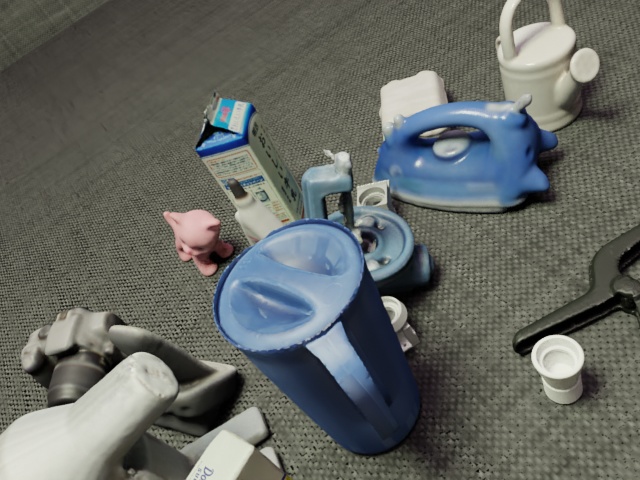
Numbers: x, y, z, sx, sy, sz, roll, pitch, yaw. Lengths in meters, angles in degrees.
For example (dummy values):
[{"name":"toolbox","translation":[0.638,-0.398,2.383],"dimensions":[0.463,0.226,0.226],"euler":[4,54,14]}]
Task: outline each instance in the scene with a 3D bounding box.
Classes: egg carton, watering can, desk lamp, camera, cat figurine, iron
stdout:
[{"name":"egg carton","translation":[0.146,-0.198,0.888],"dimensions":[0.107,0.070,0.150],"euler":[-14,44,17]},{"name":"watering can","translation":[0.293,-0.244,0.757],"dimensions":[0.172,0.195,0.101],"euler":[23,64,42]},{"name":"desk lamp","translation":[-0.176,0.209,0.566],"dimensions":[0.203,0.214,0.117],"euler":[-32,42,-3]},{"name":"camera","translation":[-0.341,0.171,0.778],"dimensions":[0.143,0.101,0.136],"euler":[-18,43,13]},{"name":"cat figurine","translation":[-0.189,-0.011,0.856],"dimensions":[0.127,0.118,0.067],"euler":[23,64,42]},{"name":"iron","translation":[0.166,-0.123,0.750],"dimensions":[0.257,0.142,0.119],"euler":[1,51,30]}]

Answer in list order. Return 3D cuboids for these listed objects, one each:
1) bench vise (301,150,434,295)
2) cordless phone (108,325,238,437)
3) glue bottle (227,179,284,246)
[{"name":"bench vise","translation":[0.009,0.010,0.650],"dimensions":[0.207,0.220,0.121],"euler":[-29,42,2]},{"name":"cordless phone","translation":[-0.196,0.142,0.663],"dimensions":[0.147,0.186,0.094],"euler":[-2,49,27]},{"name":"glue bottle","translation":[-0.078,-0.019,0.761],"dimensions":[0.077,0.174,0.037],"euler":[16,59,38]}]
